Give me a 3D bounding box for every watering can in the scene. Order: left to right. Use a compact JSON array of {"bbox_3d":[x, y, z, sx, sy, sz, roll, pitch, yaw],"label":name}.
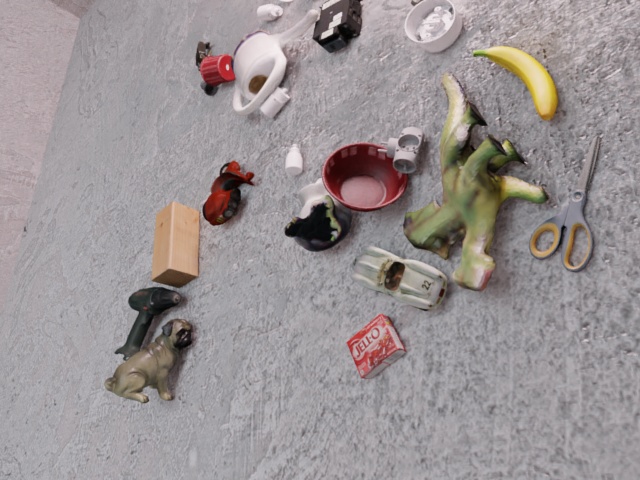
[{"bbox_3d":[-0.136,-0.492,1.377,0.343,0.103,0.229,-49,43,22],"label":"watering can"}]

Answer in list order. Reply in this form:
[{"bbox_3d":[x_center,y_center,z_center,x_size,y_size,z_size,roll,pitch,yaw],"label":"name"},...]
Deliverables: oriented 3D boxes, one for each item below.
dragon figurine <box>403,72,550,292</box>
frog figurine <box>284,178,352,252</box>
[{"bbox_3d":[0.212,-0.088,0.850,0.239,0.121,0.420,-48,35,29],"label":"dragon figurine"},{"bbox_3d":[0.003,-0.053,1.052,0.135,0.122,0.162,-58,6,20],"label":"frog figurine"}]
